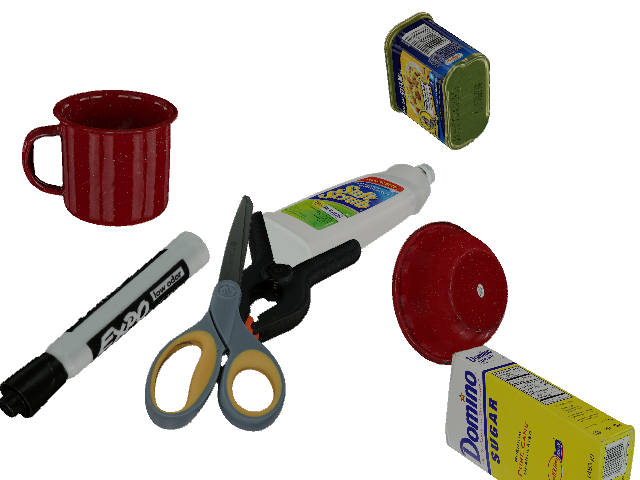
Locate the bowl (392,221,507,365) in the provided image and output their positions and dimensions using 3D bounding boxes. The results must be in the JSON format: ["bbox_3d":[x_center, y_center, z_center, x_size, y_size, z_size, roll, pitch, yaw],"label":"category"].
[{"bbox_3d":[0.156,0.057,1.177,0.161,0.162,0.055,0,-5,-39],"label":"bowl"}]

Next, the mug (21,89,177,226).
[{"bbox_3d":[-0.169,-0.062,0.819,0.117,0.081,0.093,-5,28,-19],"label":"mug"}]

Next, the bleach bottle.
[{"bbox_3d":[0.045,-0.040,1.327,0.250,0.068,0.103,-30,44,-35],"label":"bleach bottle"}]

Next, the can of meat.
[{"bbox_3d":[0.109,-0.144,0.975,0.057,0.102,0.084,-32,50,-18],"label":"can of meat"}]

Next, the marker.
[{"bbox_3d":[-0.094,0.036,0.471,0.020,0.020,0.121,0,33,43],"label":"marker"}]

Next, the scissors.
[{"bbox_3d":[-0.048,0.050,0.712,0.096,0.016,0.201,21,48,9],"label":"scissors"}]

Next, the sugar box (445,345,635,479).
[{"bbox_3d":[0.176,0.163,0.886,0.048,0.093,0.176,-11,22,-34],"label":"sugar box"}]

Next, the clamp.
[{"bbox_3d":[-0.048,0.033,1.029,0.120,0.039,0.171,18,41,23],"label":"clamp"}]
